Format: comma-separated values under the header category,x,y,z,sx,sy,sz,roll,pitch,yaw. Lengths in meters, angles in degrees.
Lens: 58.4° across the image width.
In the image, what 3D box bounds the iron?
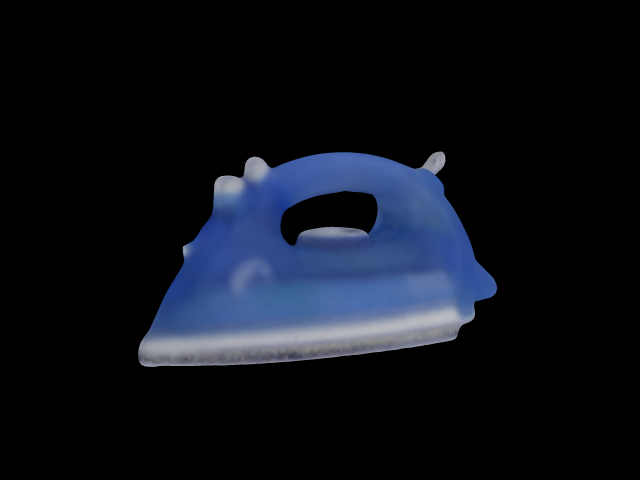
category,x,y,z,sx,sy,sz,roll,pitch,yaw
iron,0.004,0.001,0.400,0.259,0.141,0.118,-1,2,-34
